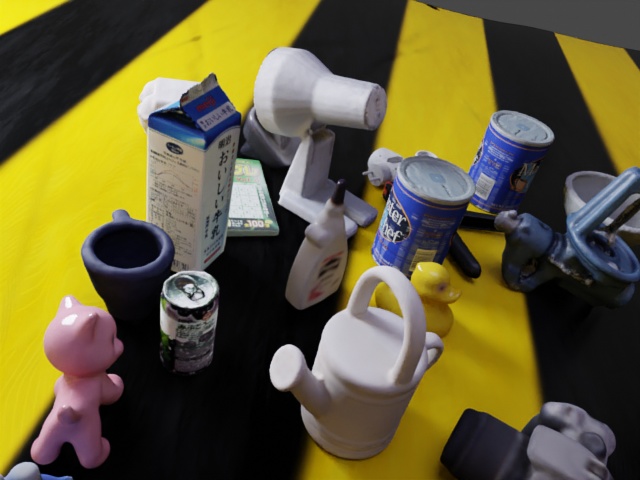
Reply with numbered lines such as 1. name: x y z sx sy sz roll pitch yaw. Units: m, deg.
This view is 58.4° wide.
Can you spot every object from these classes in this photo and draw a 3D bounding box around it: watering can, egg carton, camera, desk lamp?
1. watering can: 0.042 0.111 0.526 0.100 0.194 0.173 38 44 27
2. egg carton: -0.219 -0.212 0.938 0.150 0.069 0.107 2 40 -15
3. camera: 0.195 0.203 0.539 0.136 0.101 0.143 29 40 17
4. desk lamp: 0.004 -0.143 0.809 0.202 0.213 0.118 32 42 21

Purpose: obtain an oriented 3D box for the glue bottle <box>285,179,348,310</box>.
1. glue bottle: 0.006 0.002 0.664 0.037 0.173 0.078 36 43 25

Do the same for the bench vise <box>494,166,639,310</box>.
1. bench vise: 0.347 -0.008 0.750 0.207 0.220 0.121 6 39 -11

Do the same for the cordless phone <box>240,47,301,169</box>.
1. cordless phone: -0.058 -0.221 0.907 0.094 0.185 0.148 18 38 5

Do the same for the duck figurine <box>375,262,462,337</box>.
1. duck figurine: 0.123 0.062 0.699 0.104 0.086 0.078 23 39 10

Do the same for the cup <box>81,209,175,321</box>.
1. cup: -0.209 0.031 0.622 0.092 0.095 0.117 -8 43 -25

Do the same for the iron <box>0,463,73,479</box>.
1. iron: -0.251 0.209 0.354 0.118 0.141 0.259 36 43 25

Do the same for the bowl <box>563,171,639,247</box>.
1. bowl: 0.471 -0.040 0.946 0.167 0.075 0.167 9 39 -7

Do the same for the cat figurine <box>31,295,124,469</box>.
1. cat figurine: -0.211 0.114 0.502 0.067 0.118 0.127 5 39 -12
